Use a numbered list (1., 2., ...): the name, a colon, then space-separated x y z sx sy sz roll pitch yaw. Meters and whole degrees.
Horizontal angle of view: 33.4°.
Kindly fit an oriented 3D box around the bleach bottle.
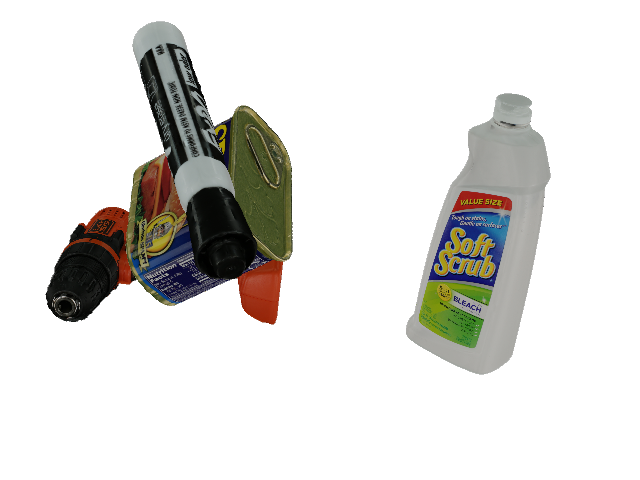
1. bleach bottle: 0.141 -0.010 0.936 0.103 0.251 0.067 27 36 33

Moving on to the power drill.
1. power drill: -0.126 0.026 0.905 0.187 0.057 0.184 8 23 -1

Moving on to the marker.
1. marker: -0.042 -0.032 0.345 0.020 0.020 0.121 0 41 -22

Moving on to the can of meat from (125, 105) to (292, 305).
1. can of meat: -0.067 -0.019 0.640 0.084 0.102 0.057 -25 -47 24
